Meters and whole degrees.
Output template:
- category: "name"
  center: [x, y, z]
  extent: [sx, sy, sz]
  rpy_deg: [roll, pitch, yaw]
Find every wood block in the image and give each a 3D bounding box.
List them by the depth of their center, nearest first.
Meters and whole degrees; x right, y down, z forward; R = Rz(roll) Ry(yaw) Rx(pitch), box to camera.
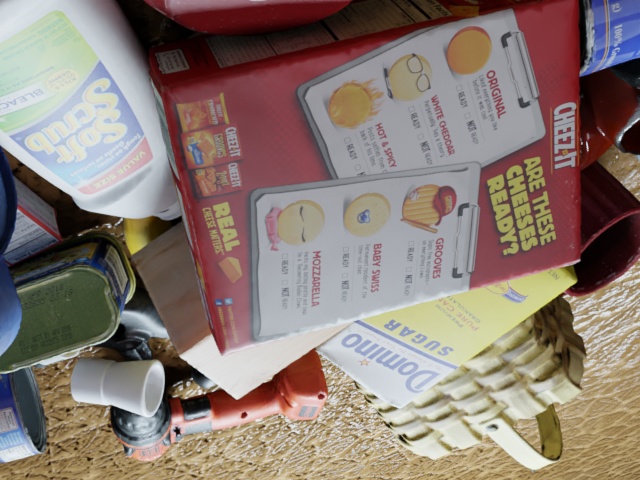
- category: "wood block"
  center: [-0.005, 0.001, 0.700]
  extent: [0.206, 0.090, 0.090]
  rpy_deg: [-34, 147, 3]

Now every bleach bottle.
- category: "bleach bottle"
  center: [-0.123, -0.076, 0.573]
  extent: [0.102, 0.068, 0.250]
  rpy_deg: [-24, 153, 7]

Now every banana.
- category: "banana"
  center: [-0.086, 0.016, 0.779]
  extent: [0.197, 0.037, 0.070]
  rpy_deg: [21, 103, -53]

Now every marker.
- category: "marker"
  center: [-0.199, 0.082, 0.791]
  extent: [0.020, 0.020, 0.121]
  rpy_deg: [-4, 172, -25]

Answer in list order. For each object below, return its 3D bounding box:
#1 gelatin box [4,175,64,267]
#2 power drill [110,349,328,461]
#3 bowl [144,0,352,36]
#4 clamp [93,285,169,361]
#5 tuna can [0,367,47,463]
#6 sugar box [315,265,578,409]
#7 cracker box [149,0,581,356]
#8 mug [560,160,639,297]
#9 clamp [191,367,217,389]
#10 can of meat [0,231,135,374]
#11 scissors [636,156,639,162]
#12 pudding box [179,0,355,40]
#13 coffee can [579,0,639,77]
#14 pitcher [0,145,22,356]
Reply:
- category: "gelatin box"
  center: [-0.213, -0.012, 0.657]
  extent: [0.073, 0.030, 0.089]
  rpy_deg: [-26, 150, 8]
- category: "power drill"
  center: [-0.091, 0.142, 0.940]
  extent: [0.187, 0.057, 0.184]
  rpy_deg: [-11, 163, -10]
- category: "bowl"
  center: [-0.028, -0.136, 0.483]
  extent: [0.162, 0.055, 0.162]
  rpy_deg: [-9, 169, -2]
- category: "clamp"
  center: [-0.134, 0.062, 0.816]
  extent: [0.120, 0.039, 0.171]
  rpy_deg: [-25, 153, 17]
- category: "tuna can"
  center: [-0.238, 0.126, 0.818]
  extent: [0.033, 0.086, 0.086]
  rpy_deg: [-15, 150, -5]
- category: "sugar box"
  center: [0.088, 0.045, 0.780]
  extent: [0.093, 0.048, 0.176]
  rpy_deg: [38, 115, -23]
- category: "cracker box"
  center: [0.028, -0.044, 0.576]
  extent: [0.213, 0.072, 0.164]
  rpy_deg: [-15, 123, -9]
- category: "mug"
  center: [0.198, -0.008, 0.833]
  extent: [0.093, 0.081, 0.117]
  rpy_deg: [-15, 141, -30]
- category: "clamp"
  center: [-0.005, 0.032, 0.807]
  extent: [0.164, 0.036, 0.210]
  rpy_deg: [-19, 150, -48]
- category: "can of meat"
  center: [-0.176, 0.041, 0.698]
  extent: [0.102, 0.057, 0.084]
  rpy_deg: [-19, -166, 0]
- category: "scissors"
  center: [0.230, -0.077, 0.825]
  extent: [0.201, 0.016, 0.096]
  rpy_deg: [-12, 150, -12]
- category: "pudding box"
  center: [-0.017, -0.104, 0.611]
  extent: [0.114, 0.039, 0.090]
  rpy_deg: [-31, 146, 14]
- category: "coffee can"
  center: [0.188, -0.156, 0.577]
  extent: [0.140, 0.103, 0.103]
  rpy_deg: [-18, 151, -3]
- category: "pitcher"
  center: [-0.278, 0.024, 0.569]
  extent: [0.243, 0.149, 0.144]
  rpy_deg: [-33, 147, 29]
